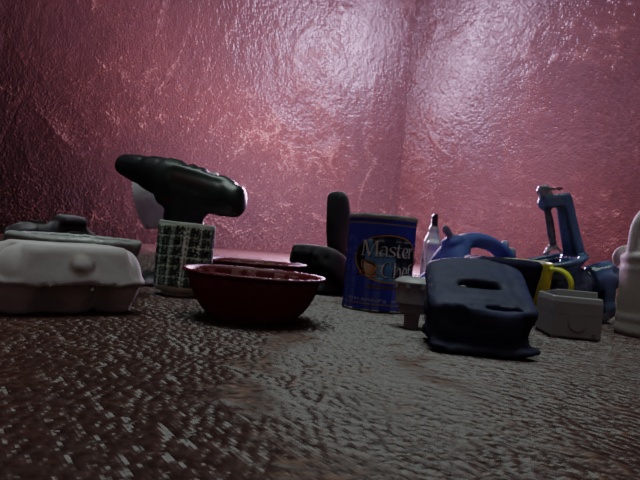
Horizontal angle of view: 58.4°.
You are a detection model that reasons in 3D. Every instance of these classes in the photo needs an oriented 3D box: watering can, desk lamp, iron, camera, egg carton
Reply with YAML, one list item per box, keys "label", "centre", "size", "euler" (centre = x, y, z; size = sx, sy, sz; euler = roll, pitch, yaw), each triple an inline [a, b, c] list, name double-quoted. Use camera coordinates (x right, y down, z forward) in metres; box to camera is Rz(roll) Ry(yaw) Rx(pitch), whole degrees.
- label: "watering can"
  centre: [0.479, 0.041, 0.823]
  size: [0.101, 0.194, 0.172]
  euler: [5, 0, -23]
- label: "desk lamp"
  centre: [-0.277, -0.036, 1.159]
  size: [0.203, 0.213, 0.118]
  euler: [5, 0, 0]
- label: "iron"
  centre: [0.306, 0.052, 1.069]
  size: [0.259, 0.141, 0.118]
  euler: [5, 0, -34]
- label: "camera"
  centre: [-0.409, 0.009, 0.906]
  size: [0.144, 0.101, 0.136]
  euler: [5, 0, -43]
- label: "egg carton"
  centre: [-0.267, 0.038, 0.594]
  size: [0.151, 0.069, 0.107]
  euler: [5, 0, -43]

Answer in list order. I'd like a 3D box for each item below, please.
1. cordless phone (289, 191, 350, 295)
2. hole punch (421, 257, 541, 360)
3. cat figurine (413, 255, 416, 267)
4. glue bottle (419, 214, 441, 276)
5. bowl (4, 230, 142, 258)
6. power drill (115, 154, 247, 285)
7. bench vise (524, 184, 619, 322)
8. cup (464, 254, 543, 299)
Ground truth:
- label: "cordless phone"
  centre: [0.010, 0.004, 1.056]
  size: [0.094, 0.185, 0.147]
  euler: [5, 0, -40]
- label: "hole punch"
  centre: [0.160, 0.065, 0.575]
  size: [0.108, 0.091, 0.101]
  euler: [5, 0, 3]
- label: "cat figurine"
  centre: [0.102, 0.046, 0.962]
  size: [0.128, 0.118, 0.067]
  euler: [5, 0, -8]
- label: "glue bottle"
  centre: [0.238, 0.030, 1.220]
  size: [0.037, 0.173, 0.078]
  euler: [5, 0, 0]
- label: "bowl"
  centre: [-0.323, 0.030, 0.752]
  size: [0.167, 0.075, 0.167]
  euler: [5, 0, 0]
- label: "power drill"
  centre: [-0.233, -0.029, 0.916]
  size: [0.229, 0.208, 0.076]
  euler: [5, 0, 13]
- label: "bench vise"
  centre: [0.413, 0.022, 0.963]
  size: [0.208, 0.220, 0.121]
  euler: [5, 0, -26]
- label: "cup"
  centre: [0.204, 0.067, 0.676]
  size: [0.118, 0.095, 0.091]
  euler: [5, 0, -38]
